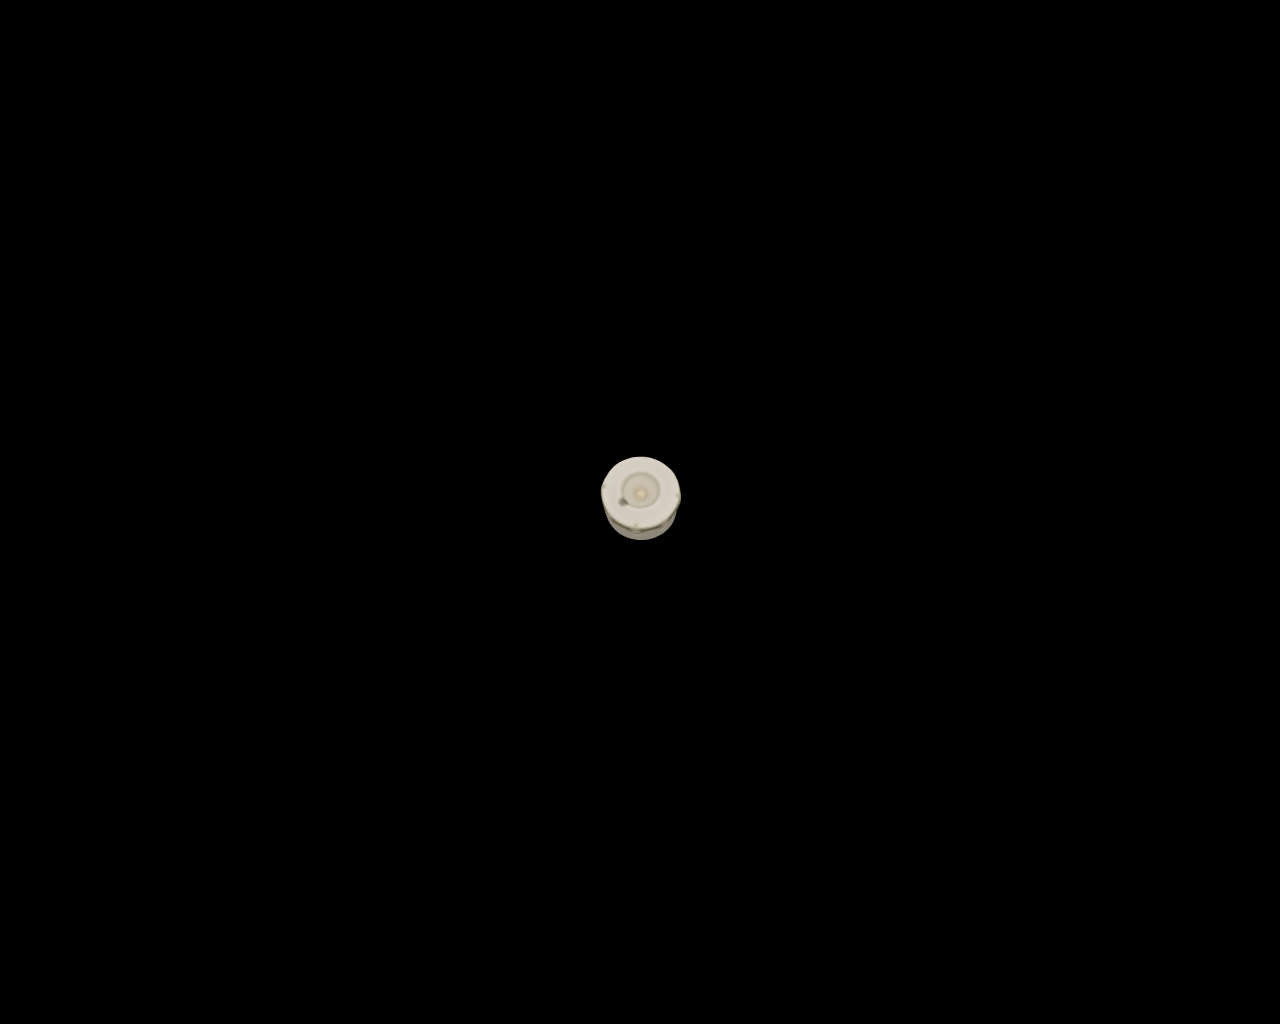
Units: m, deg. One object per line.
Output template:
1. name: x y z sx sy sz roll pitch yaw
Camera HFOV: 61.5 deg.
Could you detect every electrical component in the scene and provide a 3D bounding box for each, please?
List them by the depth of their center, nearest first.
1. electrical component: 0.001 -0.003 0.650 0.048 0.048 0.062 0 -21 0
